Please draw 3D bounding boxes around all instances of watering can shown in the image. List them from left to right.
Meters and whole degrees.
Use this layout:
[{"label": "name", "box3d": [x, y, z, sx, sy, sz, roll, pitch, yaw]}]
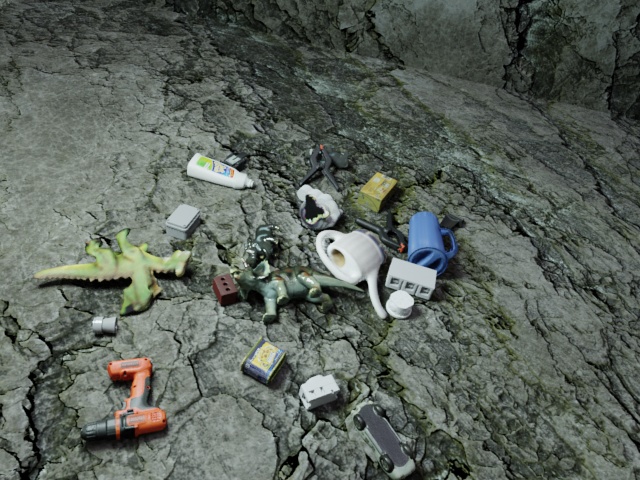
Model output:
[{"label": "watering can", "box3d": [0.137, 0.088, 1.683, 0.351, 0.102, 0.227, 47, 46, 15]}]

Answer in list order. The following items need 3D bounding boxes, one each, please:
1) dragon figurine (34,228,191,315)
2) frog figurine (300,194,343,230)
[{"label": "dragon figurine", "box3d": [-0.574, 0.107, 1.488, 0.414, 0.119, 0.246, -25, 60, -25]}, {"label": "frog figurine", "box3d": [0.006, -0.095, 1.878, 0.138, 0.122, 0.159, 23, 5, 25]}]
